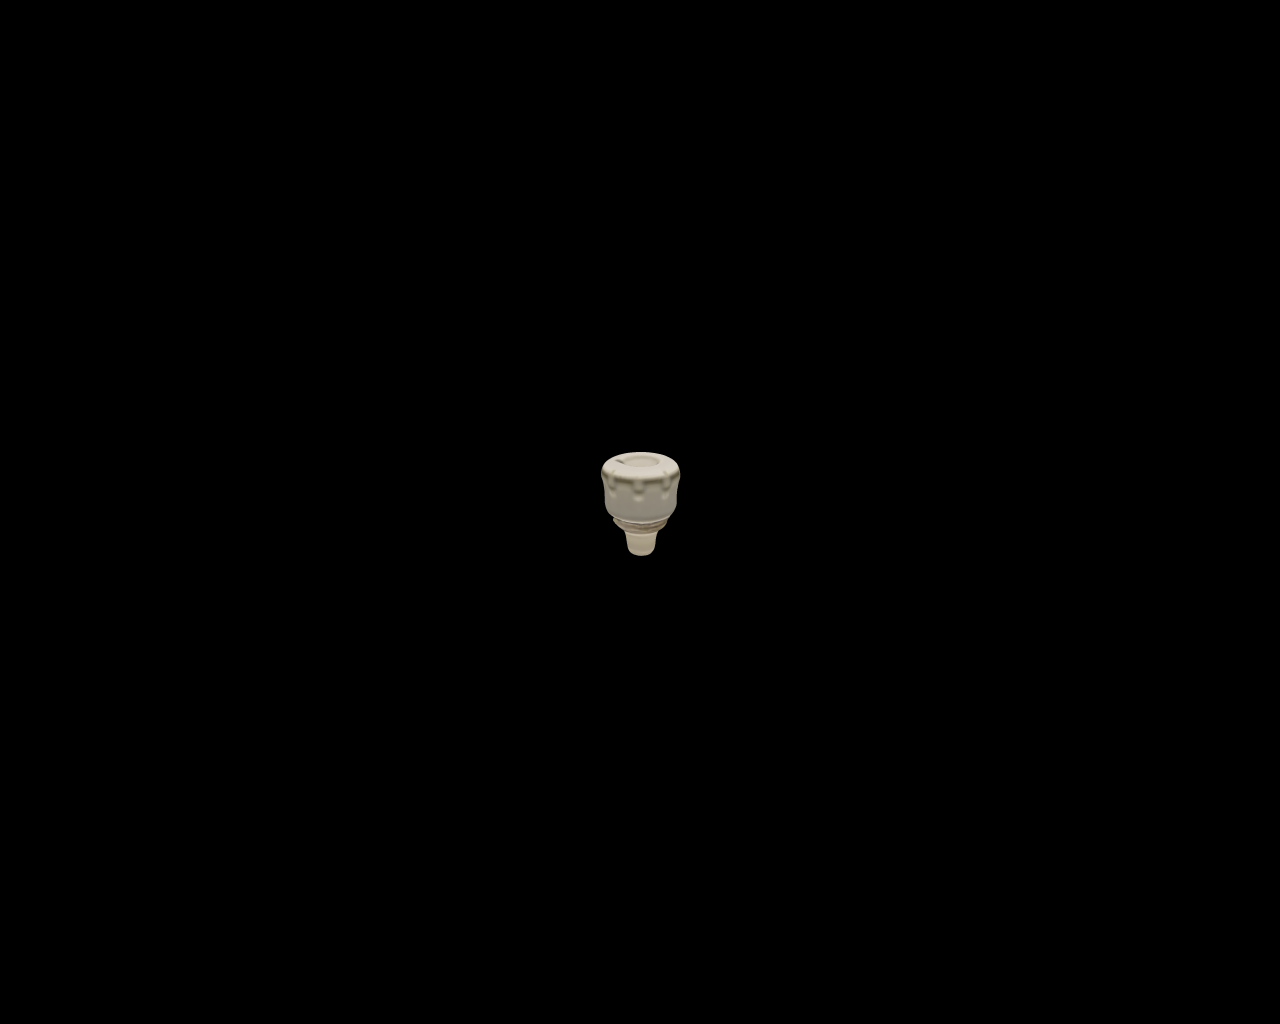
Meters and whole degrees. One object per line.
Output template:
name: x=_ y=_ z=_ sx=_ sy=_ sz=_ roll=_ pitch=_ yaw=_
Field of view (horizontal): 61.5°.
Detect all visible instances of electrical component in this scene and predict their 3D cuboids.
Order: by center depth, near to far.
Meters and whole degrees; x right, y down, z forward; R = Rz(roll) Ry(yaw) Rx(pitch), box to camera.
electrical component: x=0.001 y=-0.003 z=0.650 sx=0.048 sy=0.062 sz=0.048 roll=0 pitch=21 yaw=0
